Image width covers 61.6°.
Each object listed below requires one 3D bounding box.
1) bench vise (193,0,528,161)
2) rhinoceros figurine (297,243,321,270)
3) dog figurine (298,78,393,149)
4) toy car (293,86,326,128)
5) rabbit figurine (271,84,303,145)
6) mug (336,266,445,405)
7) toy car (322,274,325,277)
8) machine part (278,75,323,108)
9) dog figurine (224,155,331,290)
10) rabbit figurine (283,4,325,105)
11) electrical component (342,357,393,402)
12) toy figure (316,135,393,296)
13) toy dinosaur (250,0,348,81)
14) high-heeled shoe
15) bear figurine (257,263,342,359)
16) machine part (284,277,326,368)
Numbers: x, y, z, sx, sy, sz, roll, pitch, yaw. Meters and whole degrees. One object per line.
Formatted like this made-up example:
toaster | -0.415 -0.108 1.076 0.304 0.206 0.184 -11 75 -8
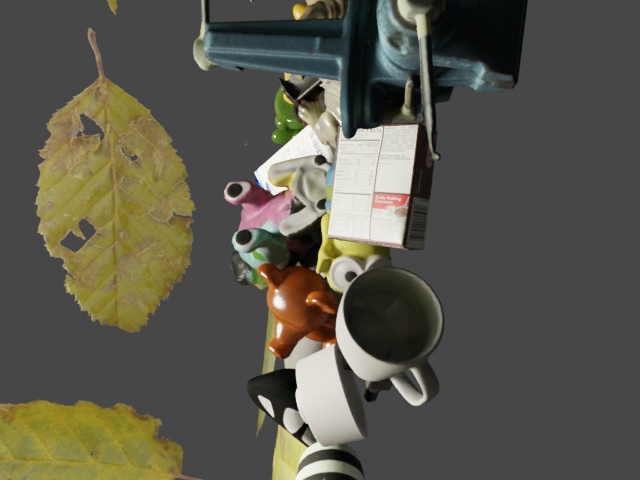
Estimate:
bench vise | 0.015 -0.137 0.394 0.223 0.241 0.128 -53 -31 -74
rhinoceros figurine | -0.002 -0.003 0.828 0.190 0.073 0.112 -38 60 51
dog figurine | 0.060 -0.167 0.585 0.172 0.121 0.191 64 163 -19
toy car | 0.001 -0.144 0.863 0.089 0.053 0.202 0 99 50
rabbit figurine | -0.024 -0.258 1.146 0.159 0.121 0.170 -59 -17 3
mug | 0.060 0.089 0.458 0.110 0.081 0.107 53 161 17
toy car | -0.008 0.091 0.972 0.201 0.056 0.073 105 162 -52
machine part | 0.001 -0.253 0.801 0.139 0.039 0.084 -30 67 27
dog figurine | -0.041 -0.002 0.727 0.219 0.192 0.108 72 178 -64
rabbit figurine | 0.003 -0.332 0.940 0.173 0.122 0.162 -54 -43 -43
electrical component | 0.052 0.112 0.560 0.102 0.045 0.078 105 169 -49
toy figure | 0.045 -0.025 0.588 0.089 0.082 0.180 -6 -86 -71
toy dinosaur | -0.015 -0.388 0.720 0.471 0.199 0.105 63 172 -1
high-heeled shoe | -0.039 0.251 0.744 0.248 0.145 0.086 108 167 -48
bear figurine | -0.019 0.104 0.669 0.132 0.120 0.195 -66 -17 -3
machine part | -0.010 0.147 0.861 0.079 0.079 0.243 -95 13 -53
